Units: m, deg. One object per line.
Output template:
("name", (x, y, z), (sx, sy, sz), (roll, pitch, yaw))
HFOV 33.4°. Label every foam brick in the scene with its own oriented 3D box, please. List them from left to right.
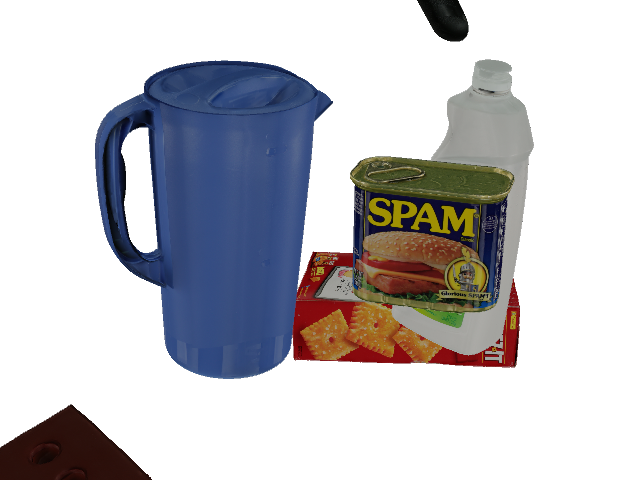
("foam brick", (-0.109, 0.124, 0.484), (0.052, 0.051, 0.078), (-31, 44, -32))

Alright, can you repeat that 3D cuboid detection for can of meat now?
("can of meat", (0.070, -0.003, 0.691), (0.102, 0.084, 0.057), (7, 24, 15))

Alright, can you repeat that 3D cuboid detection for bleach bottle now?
("bleach bottle", (0.122, -0.031, 0.898), (0.103, 0.251, 0.067), (27, 37, 35))

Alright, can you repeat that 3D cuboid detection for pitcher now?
("pitcher", (-0.083, -0.014, 0.854), (0.149, 0.243, 0.144), (11, 27, 16))

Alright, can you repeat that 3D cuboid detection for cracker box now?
("cracker box", (0.087, 0.068, 1.079), (0.214, 0.072, 0.164), (2, 16, 6))

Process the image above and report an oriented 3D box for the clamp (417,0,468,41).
("clamp", (0.045, -0.240, 0.729), (0.209, 0.164, 0.036), (25, -23, -14))
